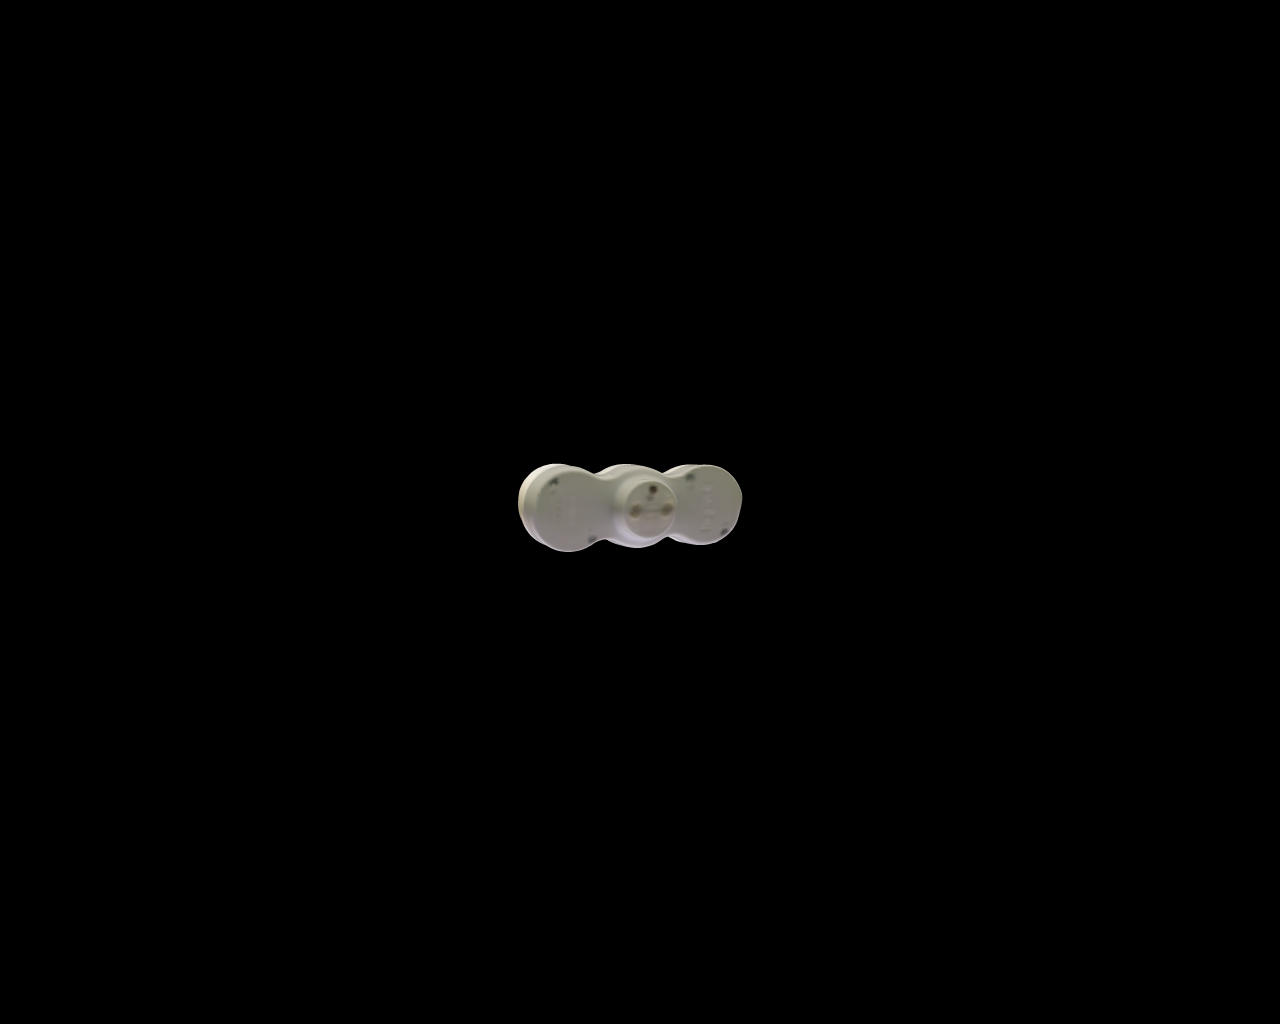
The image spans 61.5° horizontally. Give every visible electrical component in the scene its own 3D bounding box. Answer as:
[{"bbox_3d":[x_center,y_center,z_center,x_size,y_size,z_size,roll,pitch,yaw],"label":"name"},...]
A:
[{"bbox_3d":[0.001,-0.003,0.650,0.138,0.052,0.073,-1,4,-20],"label":"electrical component"}]
